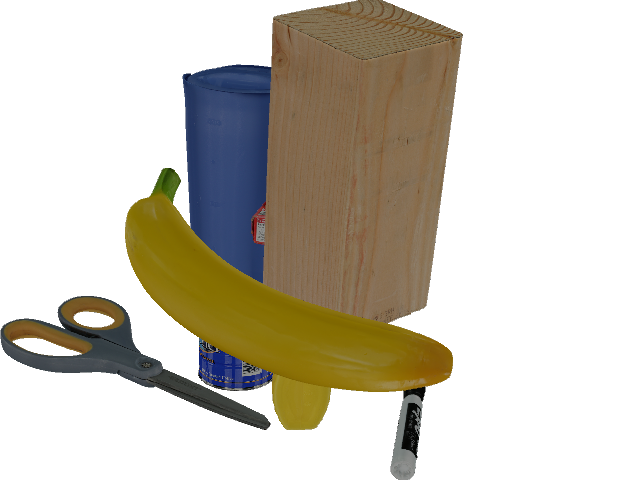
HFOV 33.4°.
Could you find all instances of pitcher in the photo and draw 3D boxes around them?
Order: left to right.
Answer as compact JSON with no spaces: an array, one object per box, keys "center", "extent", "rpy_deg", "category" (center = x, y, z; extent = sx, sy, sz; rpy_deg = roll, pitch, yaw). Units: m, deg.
[{"center":[-0.076,-0.062,1.161],"extent":[0.145,0.243,0.149],"rpy_deg":[-1,22,-8],"category":"pitcher"}]

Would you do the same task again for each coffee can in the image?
[{"center":[-0.108,0.110,1.386],"extent":[0.103,0.140,0.103],"rpy_deg":[2,19,-1],"category":"coffee can"}]

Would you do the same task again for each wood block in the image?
[{"center":[0.024,-0.048,0.727],"extent":[0.090,0.206,0.091],"rpy_deg":[-19,37,-34],"category":"wood block"}]

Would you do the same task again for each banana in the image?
[{"center":[-0.032,0.025,0.513],"extent":[0.198,0.069,0.037],"rpy_deg":[34,-25,26],"category":"banana"}]

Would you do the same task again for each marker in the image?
[{"center":[0.072,0.148,0.861],"extent":[0.020,0.020,0.121],"rpy_deg":[0,26,11],"category":"marker"}]

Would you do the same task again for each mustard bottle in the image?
[{"center":[-0.026,0.107,1.120],"extent":[0.058,0.096,0.191],"rpy_deg":[-2,27,-5],"category":"mustard bottle"}]

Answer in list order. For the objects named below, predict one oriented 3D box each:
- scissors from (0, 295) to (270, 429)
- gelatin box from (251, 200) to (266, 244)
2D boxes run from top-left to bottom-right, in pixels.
[{"center":[-0.115,0.076,0.716],"extent":[0.202,0.016,0.096],"rpy_deg":[11,27,13],"category":"scissors"},{"center":[-0.009,-0.018,0.947],"extent":[0.089,0.030,0.073],"rpy_deg":[9,26,13],"category":"gelatin box"}]
